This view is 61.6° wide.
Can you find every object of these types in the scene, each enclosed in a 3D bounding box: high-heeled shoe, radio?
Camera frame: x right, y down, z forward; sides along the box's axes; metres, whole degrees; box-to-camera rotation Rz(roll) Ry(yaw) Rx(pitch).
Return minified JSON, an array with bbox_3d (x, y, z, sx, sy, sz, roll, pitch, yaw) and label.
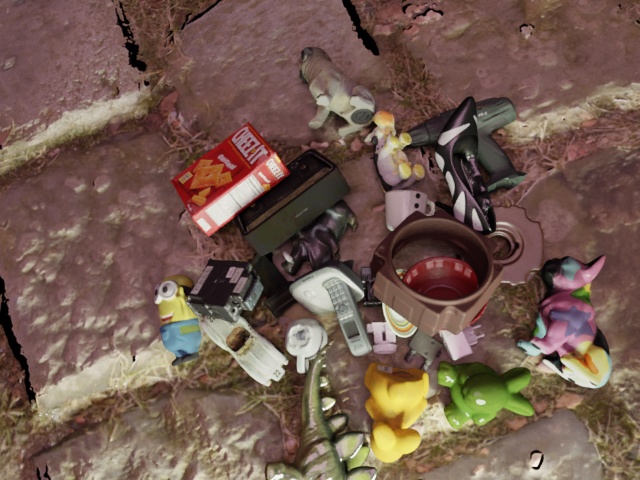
[{"bbox_3d":[0.290,-0.134,1.001,0.145,0.086,0.248,29,116,46],"label":"high-heeled shoe"},{"bbox_3d":[-0.065,-0.082,1.098,0.229,0.073,0.131,-36,38,-2],"label":"radio"}]

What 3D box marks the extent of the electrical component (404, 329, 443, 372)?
[{"bbox_3d":[0.208,0.207,1.051,0.063,0.021,0.094,32,82,13],"label":"electrical component"}]

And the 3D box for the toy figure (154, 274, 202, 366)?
[{"bbox_3d":[-0.287,0.160,1.098,0.082,0.089,0.180,-16,83,8],"label":"toy figure"}]

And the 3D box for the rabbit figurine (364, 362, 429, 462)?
[{"bbox_3d":[0.139,0.328,0.981,0.122,0.162,0.173,11,97,-2],"label":"rabbit figurine"}]

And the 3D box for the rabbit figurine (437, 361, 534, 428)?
[{"bbox_3d":[0.292,0.276,0.948,0.159,0.170,0.121,-1,78,8],"label":"rabbit figurine"}]

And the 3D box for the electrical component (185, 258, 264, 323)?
[{"bbox_3d":[-0.183,0.099,1.062,0.134,0.058,0.115,6,53,30],"label":"electrical component"}]

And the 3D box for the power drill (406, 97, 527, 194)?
[{"bbox_3d":[0.309,-0.179,1.104,0.232,0.086,0.207,-24,68,8],"label":"power drill"}]

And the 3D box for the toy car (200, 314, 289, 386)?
[{"bbox_3d":[-0.152,0.208,1.080,0.202,0.056,0.073,39,85,14],"label":"toy car"}]

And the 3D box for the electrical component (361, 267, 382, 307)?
[{"bbox_3d":[0.106,0.073,1.069,0.048,0.075,0.119,-4,81,5],"label":"electrical component"}]

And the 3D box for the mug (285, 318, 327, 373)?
[{"bbox_3d":[-0.034,0.201,1.041,0.081,0.107,0.109,8,76,10],"label":"mug"}]

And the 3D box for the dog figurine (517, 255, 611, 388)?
[{"bbox_3d":[0.479,0.135,0.992,0.192,0.108,0.219,33,81,14],"label":"dog figurine"}]

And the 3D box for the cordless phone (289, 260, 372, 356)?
[{"bbox_3d":[0.030,0.140,1.036,0.146,0.088,0.184,-30,74,40],"label":"cordless phone"}]

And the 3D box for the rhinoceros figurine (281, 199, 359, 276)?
[{"bbox_3d":[-0.002,-0.003,1.101,0.112,0.073,0.190,36,84,12],"label":"rhinoceros figurine"}]

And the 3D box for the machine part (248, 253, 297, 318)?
[{"bbox_3d":[-0.102,0.087,1.112,0.084,0.039,0.139,-35,77,4],"label":"machine part"}]

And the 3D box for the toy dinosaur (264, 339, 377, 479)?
[{"bbox_3d":[0.003,0.430,0.990,0.199,0.105,0.471,-10,85,-2],"label":"toy dinosaur"}]

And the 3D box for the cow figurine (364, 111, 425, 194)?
[{"bbox_3d":[0.143,-0.181,1.123,0.068,0.098,0.167,-7,70,-36],"label":"cow figurine"}]

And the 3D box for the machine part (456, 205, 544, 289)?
[{"bbox_3d":[0.354,0.012,1.061,0.179,0.056,0.179,-1,78,6],"label":"machine part"}]

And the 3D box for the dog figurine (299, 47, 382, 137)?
[{"bbox_3d":[0.044,-0.337,1.168,0.172,0.121,0.190,10,57,-23],"label":"dog figurine"}]

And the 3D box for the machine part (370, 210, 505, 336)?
[{"bbox_3d":[0.208,0.053,0.963,0.201,0.087,0.201,36,60,24],"label":"machine part"}]
